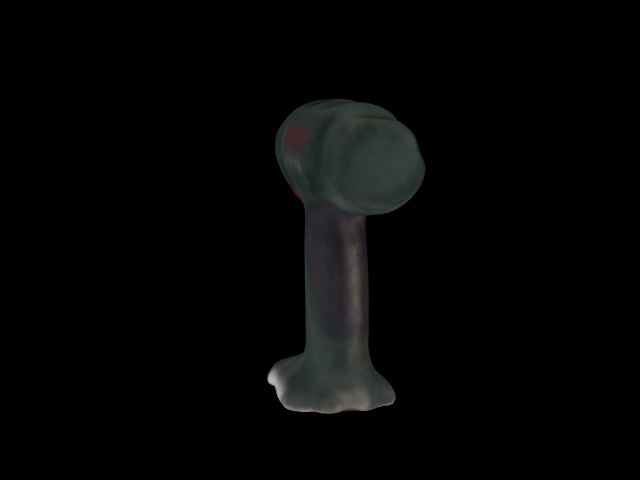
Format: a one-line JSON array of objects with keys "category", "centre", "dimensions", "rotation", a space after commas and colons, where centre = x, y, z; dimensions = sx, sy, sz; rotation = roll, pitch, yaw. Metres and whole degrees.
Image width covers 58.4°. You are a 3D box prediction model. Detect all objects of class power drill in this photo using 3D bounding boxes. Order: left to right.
[{"category": "power drill", "centre": [0.004, 0.001, 0.400], "dimensions": [0.076, 0.208, 0.229], "rotation": [0, 0, -15]}]
